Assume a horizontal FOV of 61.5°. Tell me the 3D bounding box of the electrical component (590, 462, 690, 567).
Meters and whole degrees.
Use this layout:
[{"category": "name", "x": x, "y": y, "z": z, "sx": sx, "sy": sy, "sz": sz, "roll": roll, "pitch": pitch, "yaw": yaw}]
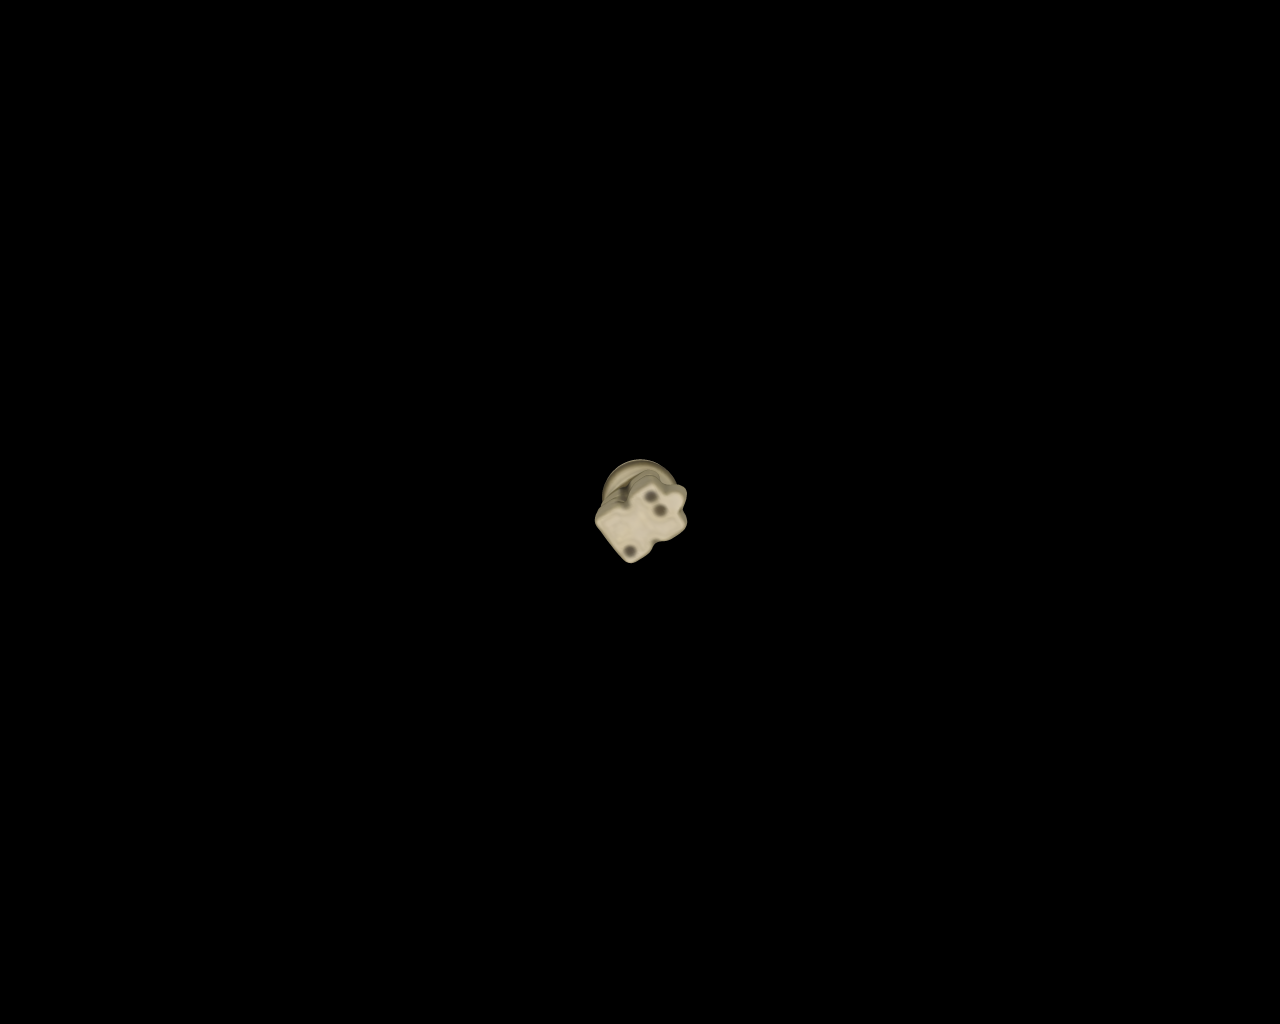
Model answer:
[{"category": "electrical component", "x": 0.001, "y": -0.003, "z": 0.650, "sx": 0.066, "sy": 0.048, "sz": 0.055, "roll": -33, "pitch": 16, "yaw": 11}]
